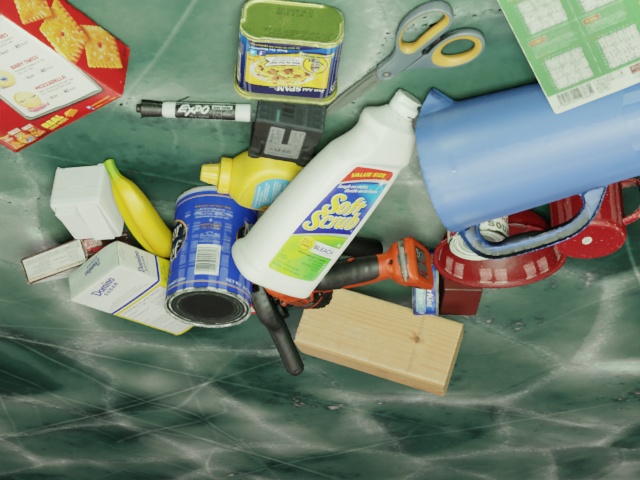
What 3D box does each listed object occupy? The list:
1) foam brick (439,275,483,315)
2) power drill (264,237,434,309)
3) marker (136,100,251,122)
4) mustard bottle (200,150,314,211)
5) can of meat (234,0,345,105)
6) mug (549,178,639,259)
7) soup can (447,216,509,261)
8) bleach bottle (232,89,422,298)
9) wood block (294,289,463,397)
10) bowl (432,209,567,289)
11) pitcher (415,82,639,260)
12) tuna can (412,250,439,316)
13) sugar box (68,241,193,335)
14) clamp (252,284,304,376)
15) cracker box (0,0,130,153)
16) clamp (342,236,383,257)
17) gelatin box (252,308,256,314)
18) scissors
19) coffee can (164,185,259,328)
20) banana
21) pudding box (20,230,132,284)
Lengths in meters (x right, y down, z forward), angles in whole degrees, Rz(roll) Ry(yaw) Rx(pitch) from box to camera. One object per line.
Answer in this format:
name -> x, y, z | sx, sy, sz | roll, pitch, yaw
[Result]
foam brick -> 0.184, 0.061, 1.408 | 0.051, 0.053, 0.078 | 2, 149, 1
power drill -> 0.040, 0.047, 1.304 | 0.188, 0.057, 0.184 | -12, 169, 15
marker -> -0.133, -0.136, 1.125 | 0.121, 0.020, 0.020 | 2, 150, 0
mustard bottle -> -0.039, -0.064, 1.204 | 0.191, 0.058, 0.096 | 6, 155, -7
can of meat -> -0.029, -0.178, 1.009 | 0.102, 0.057, 0.084 | 4, 148, -4
mug -> 0.313, -0.035, 1.205 | 0.117, 0.081, 0.093 | -14, 145, 27
soup can -> 0.176, -0.037, 1.191 | 0.068, 0.102, 0.068 | 2, 150, 1
bleach bottle -> 0.016, -0.055, 1.125 | 0.102, 0.068, 0.251 | 22, 116, -35
wood block -> 0.080, 0.133, 1.432 | 0.206, 0.091, 0.090 | 16, 166, 12
bowl -> 0.217, 0.000, 1.297 | 0.162, 0.055, 0.162 | 2, 150, 1
pitcher -> 0.229, -0.088, 1.066 | 0.243, 0.145, 0.149 | -14, 143, 21
tuna can -> 0.136, 0.055, 1.369 | 0.034, 0.086, 0.086 | 0, 150, 6
sugar box -> -0.213, 0.062, 1.323 | 0.093, 0.048, 0.176 | -33, 140, 27
clamp -> -0.068, 0.095, 1.468 | 0.039, 0.120, 0.171 | -24, 125, -3
cracker box -> -0.314, -0.184, 1.006 | 0.164, 0.072, 0.213 | -20, 142, 33
clamp -> -0.008, 0.002, 1.292 | 0.164, 0.036, 0.210 | -4, 169, 5
gelatin box -> -0.132, 0.074, 1.479 | 0.073, 0.030, 0.089 | -7, 149, 19
scissors -> 0.087, -0.167, 1.058 | 0.096, 0.016, 0.202 | 13, 150, -19
coffee can -> -0.128, 0.020, 1.275 | 0.103, 0.140, 0.103 | 2, 150, 1
banana -> -0.205, -0.021, 1.286 | 0.037, 0.069, 0.197 | -16, 147, 5
pudding box -> -0.307, 0.021, 1.355 | 0.114, 0.039, 0.089 | -20, 175, 31
